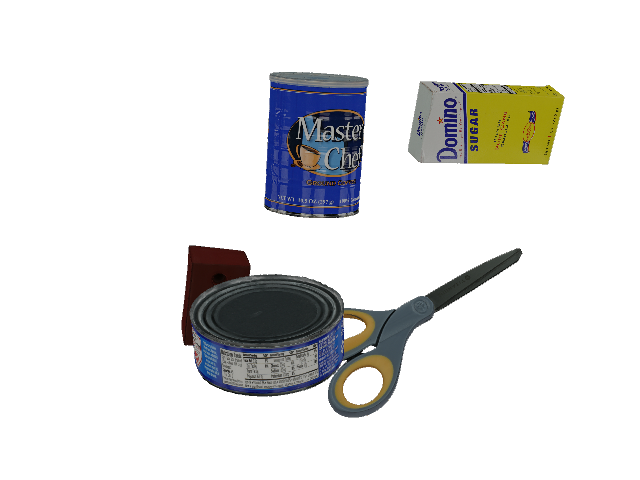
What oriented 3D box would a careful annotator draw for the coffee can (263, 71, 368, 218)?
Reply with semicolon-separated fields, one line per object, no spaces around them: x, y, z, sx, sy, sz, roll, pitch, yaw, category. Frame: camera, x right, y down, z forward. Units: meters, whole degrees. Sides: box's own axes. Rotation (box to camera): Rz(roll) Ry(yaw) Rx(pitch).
-0.005;-0.102;1.119;0.103;0.140;0.103;3;13;-1;coffee can

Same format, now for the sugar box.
0.200;-0.141;1.290;0.176;0.093;0.048;-3;28;-20;sugar box

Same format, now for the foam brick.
-0.094;0.050;0.949;0.053;0.078;0.051;4;14;-11;foam brick

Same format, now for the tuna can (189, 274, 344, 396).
-0.029;0.052;0.596;0.086;0.034;0.086;-2;23;1;tuna can

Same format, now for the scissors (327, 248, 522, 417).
0.075;0.071;0.806;0.201;0.096;0.016;-15;-29;-7;scissors
